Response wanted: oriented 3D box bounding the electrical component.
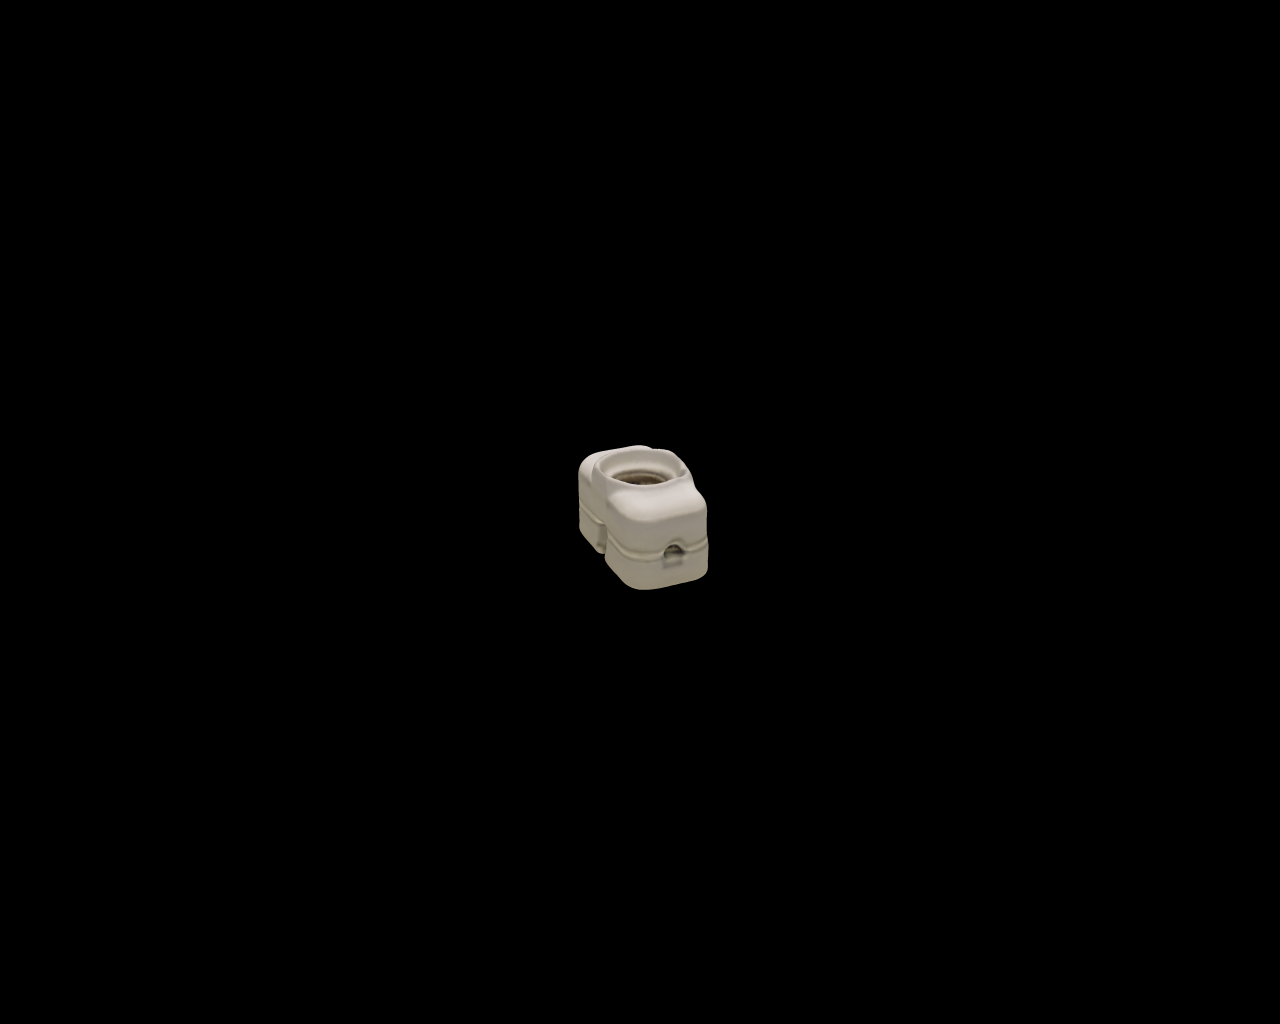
[{"bbox_3d":[0.001,-0.003,0.650,0.054,0.059,0.095,-11,29,-21],"label":"electrical component"}]
